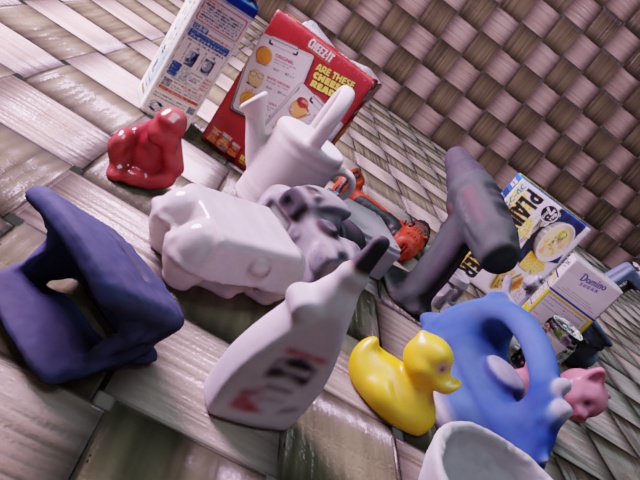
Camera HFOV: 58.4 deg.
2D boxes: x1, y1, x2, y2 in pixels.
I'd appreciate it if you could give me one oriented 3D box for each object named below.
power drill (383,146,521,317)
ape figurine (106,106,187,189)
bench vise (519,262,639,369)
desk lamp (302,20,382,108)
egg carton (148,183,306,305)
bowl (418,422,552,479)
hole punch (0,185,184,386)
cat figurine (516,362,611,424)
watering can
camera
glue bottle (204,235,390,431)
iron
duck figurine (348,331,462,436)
[{"bbox_3d":[0.174,-0.005,0.798,0.076,0.208,0.229,25,23,-29],"label":"power drill"},{"bbox_3d":[-0.172,-0.100,0.599,0.078,0.092,0.076,35,20,-4],"label":"ape figurine"},{"bbox_3d":[0.463,0.113,1.001,0.208,0.219,0.121,25,23,-30],"label":"bench vise"},{"bbox_3d":[-0.027,-0.256,1.005,0.203,0.213,0.118,40,20,7],"label":"desk lamp"},{"bbox_3d":[-0.086,0.007,0.541,0.151,0.069,0.107,16,29,-45],"label":"egg carton"},{"bbox_3d":[0.128,0.222,0.419,0.168,0.074,0.167,32,21,-13],"label":"bowl"},{"bbox_3d":[-0.145,0.024,0.376,0.108,0.091,0.101,45,22,22],"label":"hole punch"},{"bbox_3d":[0.297,0.187,0.713,0.128,0.117,0.067,36,20,-2],"label":"cat figurine"},{"bbox_3d":[-0.025,-0.120,0.738,0.173,0.194,0.100,25,23,-30],"label":"watering can"},{"bbox_3d":[0.006,0.002,0.659,0.137,0.100,0.142,13,31,-48],"label":"camera"},{"bbox_3d":[-0.008,0.062,0.399,0.078,0.173,0.037,23,24,-34],"label":"glue bottle"},{"bbox_3d":[0.193,0.147,0.593,0.119,0.141,0.258,29,21,-21],"label":"iron"},{"bbox_3d":[0.086,0.123,0.548,0.104,0.086,0.078,41,20,10],"label":"duck figurine"}]
